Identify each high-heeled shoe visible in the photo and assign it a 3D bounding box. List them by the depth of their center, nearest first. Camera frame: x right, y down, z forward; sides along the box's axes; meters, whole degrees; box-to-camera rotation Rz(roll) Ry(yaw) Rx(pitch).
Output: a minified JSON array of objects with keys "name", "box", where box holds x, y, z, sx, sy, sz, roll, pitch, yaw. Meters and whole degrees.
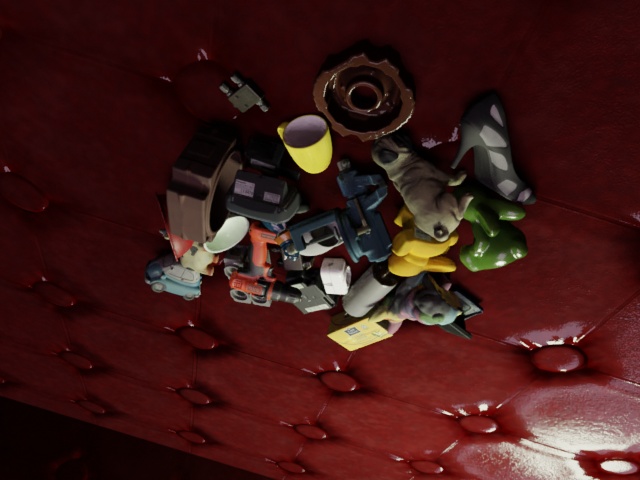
[{"name":"high-heeled shoe","box":[0.339,-0.160,0.975,0.248,0.086,0.145,18,111,-31]}]

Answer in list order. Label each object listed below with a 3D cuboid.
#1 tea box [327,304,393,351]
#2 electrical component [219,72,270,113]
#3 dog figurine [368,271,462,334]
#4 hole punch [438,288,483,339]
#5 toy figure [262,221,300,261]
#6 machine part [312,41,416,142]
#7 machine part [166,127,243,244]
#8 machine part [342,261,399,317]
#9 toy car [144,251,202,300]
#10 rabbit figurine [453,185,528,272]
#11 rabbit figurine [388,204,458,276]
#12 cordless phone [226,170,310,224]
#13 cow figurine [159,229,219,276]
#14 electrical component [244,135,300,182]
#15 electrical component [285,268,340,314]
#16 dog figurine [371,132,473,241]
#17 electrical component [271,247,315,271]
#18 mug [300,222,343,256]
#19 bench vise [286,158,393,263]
[{"name":"tea box","box":[0.113,0.235,1.475,0.098,0.068,0.169,36,137,-22]},{"name":"electrical component","box":[-0.142,-0.272,1.021,0.063,0.021,0.094,-26,125,39]},{"name":"dog figurine","box":[0.216,0.164,1.278,0.108,0.192,0.219,30,120,-25]},{"name":"hole punch","box":[0.327,0.178,1.338,0.142,0.092,0.116,33,167,-22]},{"name":"toy figure","box":[-0.086,-0.026,1.210,0.154,0.058,0.064,58,168,1]},{"name":"machine part","box":[0.079,-0.257,0.939,0.179,0.056,0.179,9,139,7]},{"name":"machine part","box":[-0.229,-0.109,1.095,0.087,0.201,0.201,18,140,2]},{"name":"machine part","box":[0.123,0.122,1.337,0.079,0.079,0.243,25,138,-10]},{"name":"toy car","box":[-0.384,0.088,1.453,0.161,0.109,0.103,25,122,-23]},{"name":"rabbit figurine","box":[0.319,-0.031,1.049,0.170,0.121,0.159,54,171,-8]},{"name":"rabbit figurine","box":[0.214,0.016,1.167,0.162,0.122,0.173,9,139,-16]},{"name":"cordless phone","box":[-0.101,-0.089,1.138,0.147,0.184,0.088,15,96,16]},{"name":"cow figurine","box":[-0.326,0.002,1.351,0.127,0.085,0.194,7,140,1]},{"name":"electrical component","box":[-0.094,-0.162,1.096,0.119,0.048,0.074,16,158,2]},{"name":"electrical component","box":[-0.030,0.129,1.411,0.115,0.058,0.134,-17,130,30]},{"name":"dog figurine","box":[0.172,-0.101,1.002,0.190,0.172,0.121,26,128,-22]},{"name":"electrical component","box":[-0.065,0.046,1.342,0.102,0.045,0.078,-8,106,23]},{"name":"mug","box":[-0.003,-0.004,1.245,0.109,0.081,0.107,3,160,-31]},{"name":"bench vise","box":[0.034,-0.042,1.093,0.241,0.129,0.223,-21,105,11]}]
